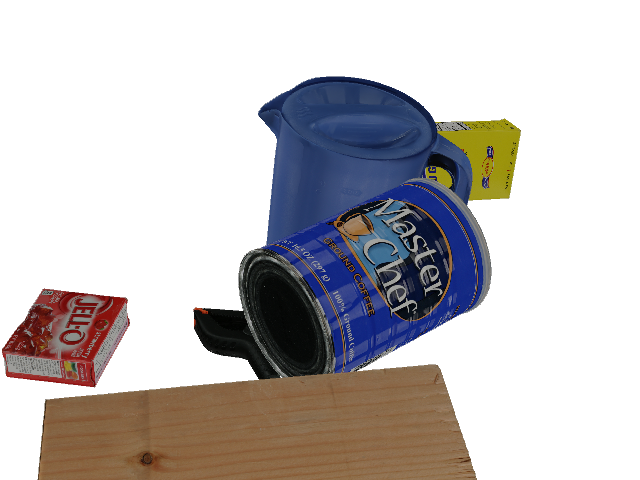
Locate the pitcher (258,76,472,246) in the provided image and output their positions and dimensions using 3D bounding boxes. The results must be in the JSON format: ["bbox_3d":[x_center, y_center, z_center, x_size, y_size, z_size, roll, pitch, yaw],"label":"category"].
[{"bbox_3d":[0.024,-0.009,0.943,0.144,0.243,0.149,-15,43,-31],"label":"pitcher"}]

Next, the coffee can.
[{"bbox_3d":[0.030,0.028,0.724,0.140,0.103,0.103,-25,13,-30],"label":"coffee can"}]

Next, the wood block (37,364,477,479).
[{"bbox_3d":[-0.033,0.132,0.547,0.206,0.090,0.091,-4,37,-6],"label":"wood block"}]

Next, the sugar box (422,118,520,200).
[{"bbox_3d":[0.147,-0.094,1.275,0.176,0.093,0.048,-6,26,-21],"label":"sugar box"}]

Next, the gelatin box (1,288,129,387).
[{"bbox_3d":[-0.200,0.075,0.848,0.073,0.030,0.089,6,32,8],"label":"gelatin box"}]

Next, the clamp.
[{"bbox_3d":[-0.075,0.121,1.244,0.210,0.036,0.164,13,21,29],"label":"clamp"}]
